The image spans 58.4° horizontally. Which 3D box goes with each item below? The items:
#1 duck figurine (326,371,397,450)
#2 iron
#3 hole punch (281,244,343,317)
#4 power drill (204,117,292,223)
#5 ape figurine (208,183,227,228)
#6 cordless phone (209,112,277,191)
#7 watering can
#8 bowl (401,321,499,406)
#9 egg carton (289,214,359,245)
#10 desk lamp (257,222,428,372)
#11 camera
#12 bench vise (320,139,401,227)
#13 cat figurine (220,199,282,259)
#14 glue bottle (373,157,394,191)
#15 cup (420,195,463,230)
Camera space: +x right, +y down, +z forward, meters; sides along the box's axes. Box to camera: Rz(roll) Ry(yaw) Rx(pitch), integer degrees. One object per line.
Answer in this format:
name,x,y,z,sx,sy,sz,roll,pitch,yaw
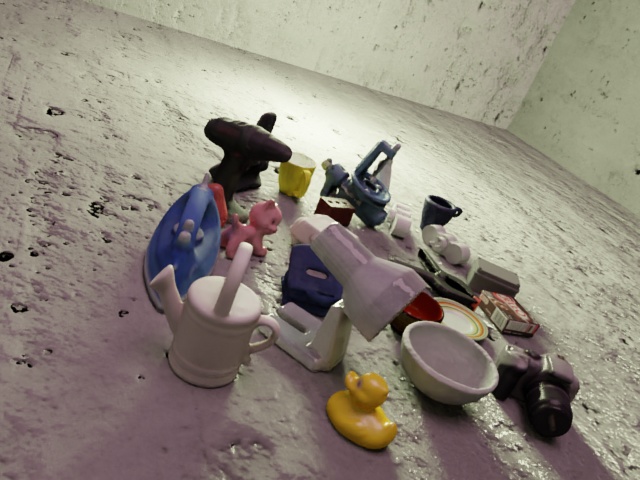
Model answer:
duck figurine,0.066,0.224,0.780,0.104,0.086,0.078,35,28,25
iron,-0.217,-0.008,0.940,0.119,0.141,0.258,17,26,-12
hole punch,-0.009,0.071,1.015,0.109,0.091,0.101,16,26,-15
power drill,-0.164,-0.145,1.177,0.229,0.208,0.076,37,29,29
ape figurine,-0.214,-0.070,1.125,0.076,0.092,0.078,26,25,8
cordless phone,-0.171,-0.216,1.339,0.094,0.185,0.148,31,26,17
watering can,-0.136,0.089,0.753,0.173,0.194,0.100,10,28,-24
bowl,0.198,0.211,0.929,0.167,0.075,0.167,18,25,-9
egg carton,0.011,0.004,1.190,0.150,0.069,0.107,36,28,26
desk lamp,0.032,0.094,0.860,0.202,0.213,0.118,32,27,19
camera,0.369,0.251,0.961,0.143,0.101,0.137,24,25,3
bench vise,0.099,-0.163,1.416,0.207,0.220,0.121,24,25,2
cat figurine,-0.125,-0.032,1.091,0.128,0.118,0.067,-8,38,-47
glue bottle,0.163,-0.166,1.529,0.037,0.173,0.078,-1,34,-40
cup,0.320,-0.060,1.542,0.118,0.095,0.091,10,28,-24
